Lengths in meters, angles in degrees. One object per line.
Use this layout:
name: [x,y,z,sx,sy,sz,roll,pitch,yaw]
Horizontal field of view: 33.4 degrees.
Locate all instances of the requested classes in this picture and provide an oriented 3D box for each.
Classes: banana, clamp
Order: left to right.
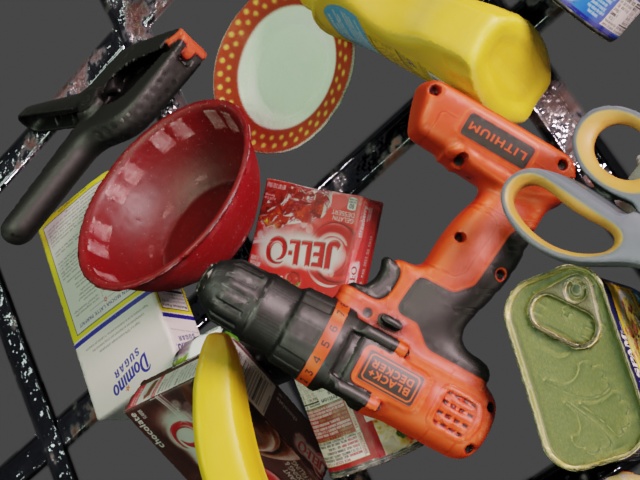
clamp: [-0.179,-0.092,0.853,0.210,0.036,0.164,-28,42,26]
banana: [-0.033,0.146,0.614,0.070,0.037,0.198,-42,60,13]

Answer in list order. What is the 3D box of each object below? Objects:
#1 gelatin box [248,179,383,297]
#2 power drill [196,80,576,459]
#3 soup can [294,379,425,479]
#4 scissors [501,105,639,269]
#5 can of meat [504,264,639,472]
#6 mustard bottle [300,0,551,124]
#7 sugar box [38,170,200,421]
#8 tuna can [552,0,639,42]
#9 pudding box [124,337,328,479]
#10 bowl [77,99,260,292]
gelatin box: [-0.005,0.001,0.734,0.089,0.030,0.073,13,91,38]
power drill: [0.046,0.007,0.613,0.184,0.057,0.187,30,85,-3]
soup can: [0.019,0.088,0.663,0.069,0.068,0.102,-25,83,31]
scissors: [0.186,-0.001,0.518,0.202,0.016,0.096,25,83,26]
can of meat: [0.151,0.069,0.571,0.058,0.083,0.102,-26,68,31]
mustard bottle: [0.050,-0.140,0.674,0.192,0.096,0.058,34,94,36]
sugar box: [-0.155,0.042,0.831,0.093,0.048,0.176,-35,66,26]
tuna can: [0.147,-0.152,0.611,0.034,0.086,0.086,-50,57,21]
pudding box: [-0.060,0.128,0.712,0.090,0.039,0.113,-28,108,30]
bowl: [-0.097,-0.021,0.763,0.162,0.055,0.162,-26,43,26]
